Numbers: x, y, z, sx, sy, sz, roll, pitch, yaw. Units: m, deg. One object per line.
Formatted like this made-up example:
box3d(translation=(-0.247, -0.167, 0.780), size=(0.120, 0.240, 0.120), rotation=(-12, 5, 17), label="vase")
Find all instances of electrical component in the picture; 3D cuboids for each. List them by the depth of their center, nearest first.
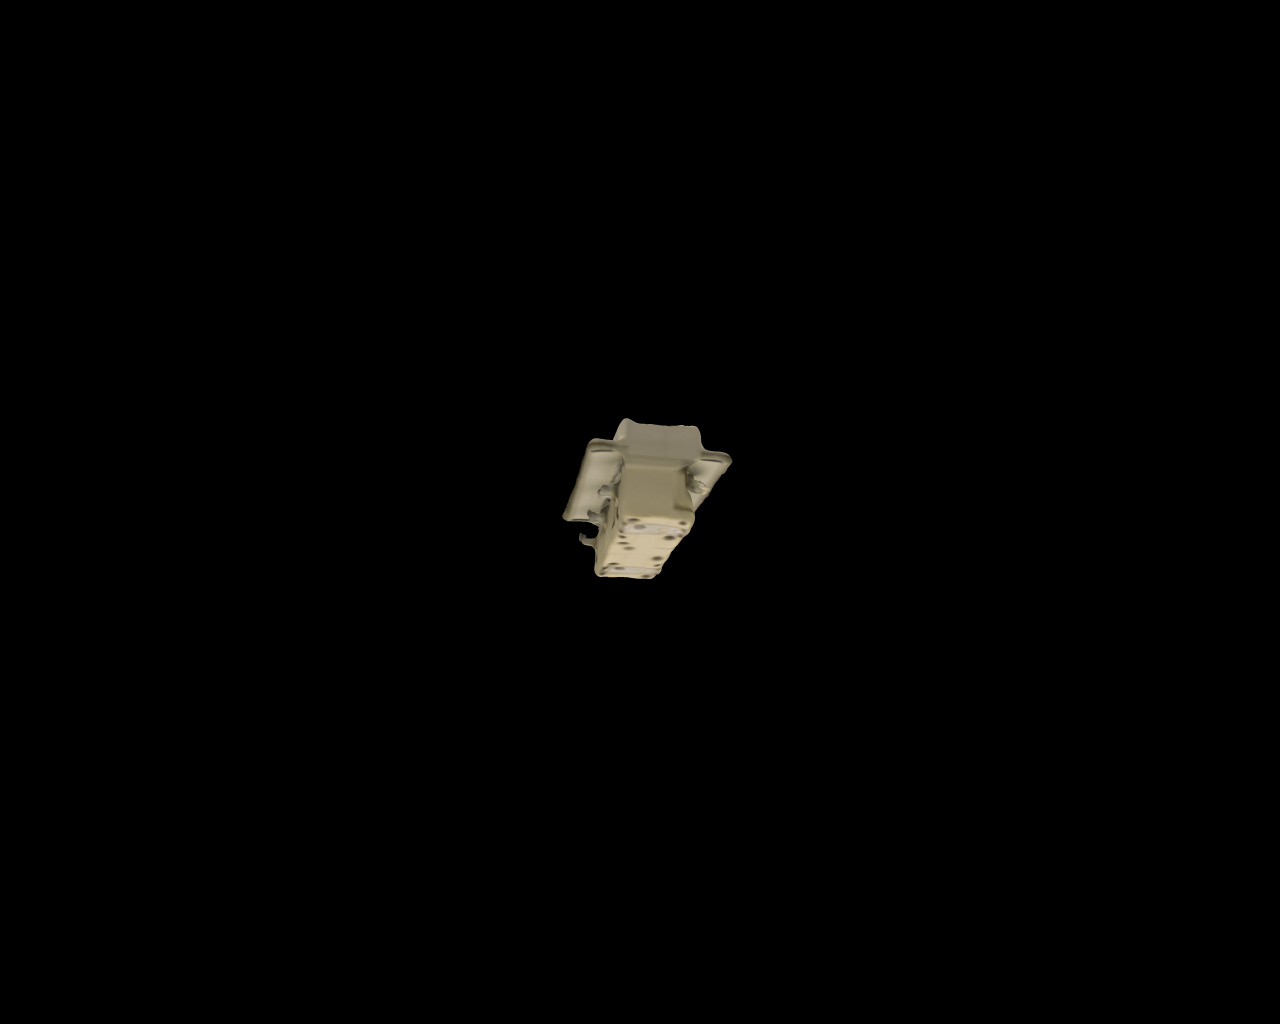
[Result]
box3d(translation=(0.001, -0.003, 0.650), size=(0.079, 0.063, 0.121), rotation=(4, -20, -11), label="electrical component")
